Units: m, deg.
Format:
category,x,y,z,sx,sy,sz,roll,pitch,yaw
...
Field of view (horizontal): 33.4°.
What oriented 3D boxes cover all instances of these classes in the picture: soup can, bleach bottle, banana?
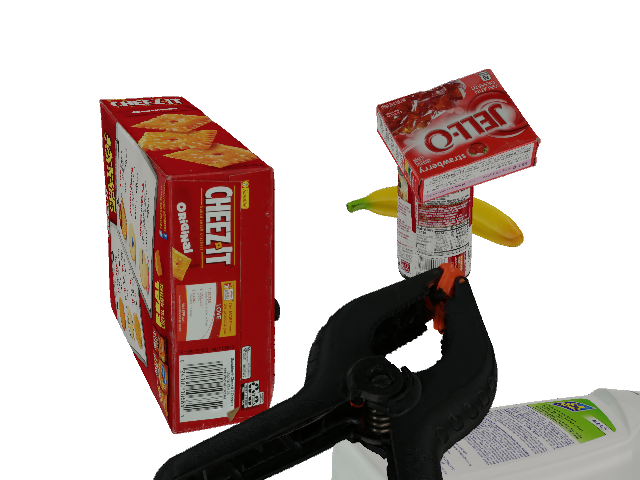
category,x,y,z,sx,sy,sz,roll,pitch,yaw
soup can,0.103,-0.018,0.955,0.068,0.102,0.068,-2,24,1
bleach bottle,0.138,0.137,0.648,0.250,0.068,0.103,-7,22,-21
banana,0.130,-0.028,1.147,0.198,0.037,0.069,11,39,26

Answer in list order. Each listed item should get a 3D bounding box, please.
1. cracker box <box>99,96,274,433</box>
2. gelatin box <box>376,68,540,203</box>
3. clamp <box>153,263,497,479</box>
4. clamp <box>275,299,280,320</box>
category,x,y,z,sx,sy,sz,roll,pitch,yaw
cracker box,-0.093,0.004,0.712,0.072,0.164,0.214,-6,20,-19
gelatin box,0.092,-0.072,0.720,0.089,0.073,0.030,-19,-36,-9
clamp,0.030,0.075,0.424,0.120,0.039,0.171,30,51,21
clamp,-0.112,0.004,1.019,0.036,0.210,0.164,-8,1,42
